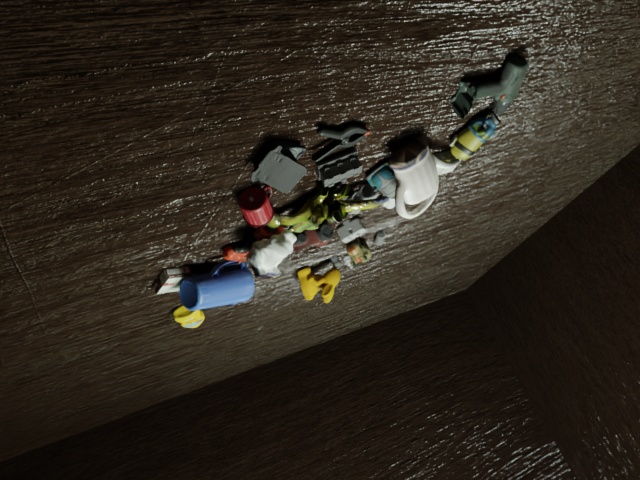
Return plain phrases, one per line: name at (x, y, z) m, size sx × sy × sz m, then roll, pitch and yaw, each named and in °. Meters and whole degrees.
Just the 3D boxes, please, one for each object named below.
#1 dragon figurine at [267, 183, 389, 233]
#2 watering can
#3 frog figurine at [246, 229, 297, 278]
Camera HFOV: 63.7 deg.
dragon figurine at (0.005, -0.084, 1.665) m, size 0.411 × 0.123 × 0.240 m, roll -3°, pitch -14°, yaw -33°
watering can at (0.325, -0.223, 1.609) m, size 0.104 × 0.220 × 0.353 m, roll 11°, pitch 47°, yaw 43°
frog figurine at (-0.153, 0.030, 1.613) m, size 0.137 × 0.158 × 0.124 m, roll 15°, pitch 14°, yaw -39°
